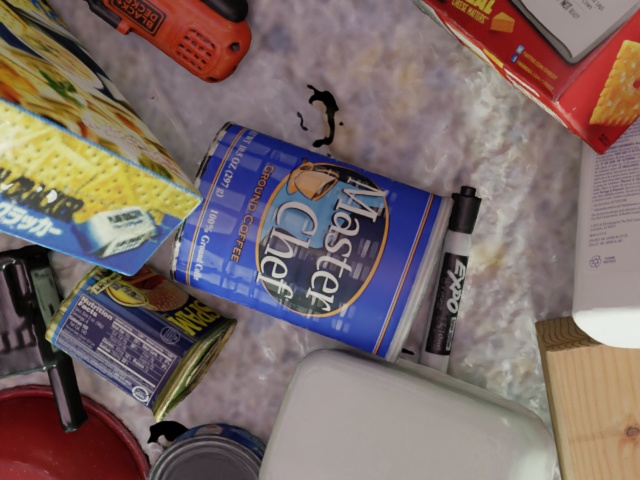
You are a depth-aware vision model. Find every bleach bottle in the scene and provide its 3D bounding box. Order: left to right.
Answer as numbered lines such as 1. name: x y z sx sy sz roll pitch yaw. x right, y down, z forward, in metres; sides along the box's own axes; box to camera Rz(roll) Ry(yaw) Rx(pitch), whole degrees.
1. bleach bottle: 0.195 -0.070 0.576 0.103 0.068 0.251 -5 66 35

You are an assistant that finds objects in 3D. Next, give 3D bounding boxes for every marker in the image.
1. marker: 0.081 0.026 0.664 0.020 0.020 0.121 11 98 5

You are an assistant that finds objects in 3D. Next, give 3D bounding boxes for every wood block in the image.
1. wood block: 0.191 0.150 0.630 0.091 0.090 0.206 -10 95 8

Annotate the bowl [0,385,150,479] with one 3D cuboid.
1. bowl: -0.190 0.179 0.695 0.162 0.055 0.162 1 97 6

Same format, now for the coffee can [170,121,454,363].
1. coffee can: -0.004 0.001 0.629 0.140 0.102 0.103 20 98 4

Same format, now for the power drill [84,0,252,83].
1. power drill: -0.086 -0.205 0.607 0.184 0.057 0.188 36 125 -8

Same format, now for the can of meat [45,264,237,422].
1. can of meat: -0.107 0.056 0.649 0.084 0.102 0.057 33 100 4

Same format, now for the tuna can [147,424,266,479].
1. tuna can: -0.068 0.163 0.689 0.086 0.033 0.086 1 96 6

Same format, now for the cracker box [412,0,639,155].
1. cracker box: 0.161 -0.176 0.568 0.214 0.072 0.164 -47 48 9
